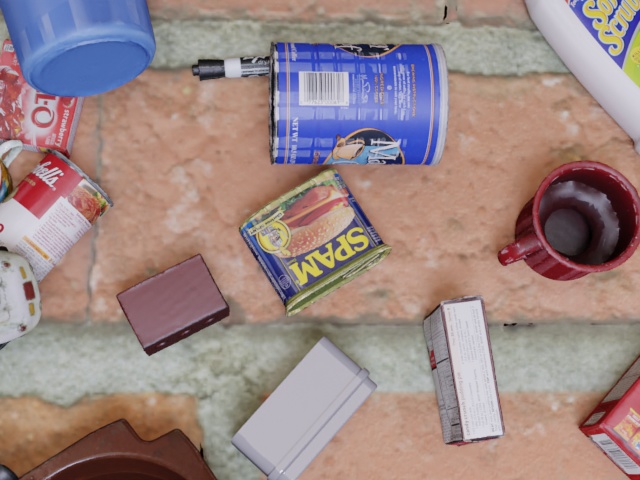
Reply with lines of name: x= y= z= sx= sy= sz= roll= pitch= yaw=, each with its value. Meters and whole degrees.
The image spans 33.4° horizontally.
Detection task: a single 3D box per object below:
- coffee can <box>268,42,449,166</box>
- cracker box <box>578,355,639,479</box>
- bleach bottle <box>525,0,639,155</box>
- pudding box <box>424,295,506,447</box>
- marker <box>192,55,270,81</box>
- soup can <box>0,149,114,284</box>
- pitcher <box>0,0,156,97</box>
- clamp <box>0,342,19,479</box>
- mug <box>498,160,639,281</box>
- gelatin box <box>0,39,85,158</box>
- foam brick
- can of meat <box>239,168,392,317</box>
coffee can: x=0.029 y=-0.113 z=0.890 sx=0.140 sy=0.103 sz=0.103 roll=0 pitch=78 yaw=-5
cracker box: x=0.345 y=0.134 z=0.881 sx=0.164 sy=0.072 sz=0.213 roll=43 pitch=77 yaw=4
bleach bottle: x=0.237 y=-0.196 z=0.946 sx=0.102 sy=0.068 sz=0.251 roll=-42 pitch=82 yaw=-14
pudding box: x=0.115 y=0.107 z=0.857 sx=0.039 sy=0.090 sz=0.113 roll=-9 pitch=79 yaw=-5
marker: x=-0.051 y=-0.152 z=0.935 sx=0.121 sy=0.020 sz=0.020 roll=-5 pitch=79 yaw=-6
soup can: x=-0.227 y=-0.014 z=0.867 sx=0.068 sy=0.068 sz=0.102 roll=40 pitch=78 yaw=4
pitcher: x=-0.206 y=-0.245 z=0.879 sx=0.149 sy=0.145 sz=0.243 roll=-18 pitch=75 yaw=-1
clamp: x=-0.324 y=0.137 z=0.827 sx=0.210 sy=0.036 sz=0.164 roll=-11 pitch=45 yaw=6
mug: x=0.202 y=-0.006 z=0.892 sx=0.117 sy=0.081 sz=0.093 roll=-26 pitch=81 yaw=-10
gelatin box: x=-0.240 y=-0.120 z=0.907 sx=0.073 sy=0.030 sz=0.089 roll=11 pitch=78 yaw=-2
foam brick: x=-0.119 y=0.054 z=0.869 sx=0.078 sy=0.053 sz=0.051 roll=-27 pitch=82 yaw=-9
can of meat: x=-0.006 y=0.001 z=0.888 sx=0.102 sy=0.057 sz=0.084 roll=-30 pitch=79 yaw=-11
